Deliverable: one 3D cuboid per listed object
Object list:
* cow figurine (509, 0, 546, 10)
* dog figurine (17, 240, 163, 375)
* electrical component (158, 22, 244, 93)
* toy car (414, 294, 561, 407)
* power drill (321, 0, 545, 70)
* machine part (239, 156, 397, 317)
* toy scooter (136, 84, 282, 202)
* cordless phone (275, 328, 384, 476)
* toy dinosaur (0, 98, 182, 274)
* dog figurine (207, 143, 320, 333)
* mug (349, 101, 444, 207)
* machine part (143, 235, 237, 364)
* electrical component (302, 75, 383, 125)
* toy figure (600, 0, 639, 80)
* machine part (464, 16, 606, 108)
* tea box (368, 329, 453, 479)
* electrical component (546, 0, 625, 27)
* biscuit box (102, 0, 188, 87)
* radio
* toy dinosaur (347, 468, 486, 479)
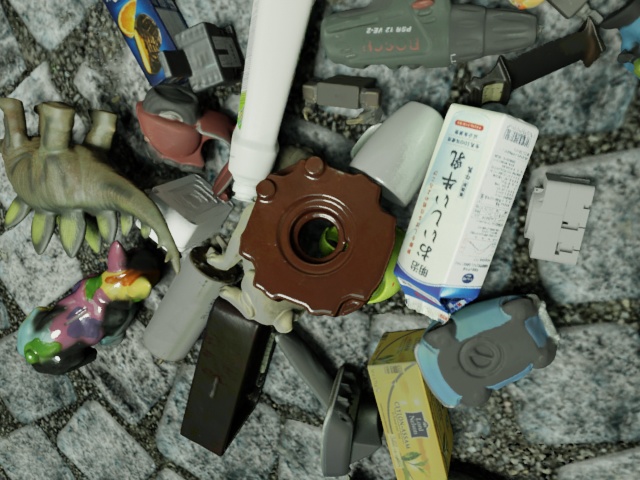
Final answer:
[{"bbox_3d":[0.218,-0.298,0.507,0.098,0.068,0.167,0,93,-26],"label":"cow figurine"},{"bbox_3d":[-0.327,0.093,0.784,0.108,0.191,0.219,52,131,5],"label":"dog figurine"},{"bbox_3d":[-0.140,-0.220,0.647,0.048,0.119,0.074,-14,99,23],"label":"electrical component"},{"bbox_3d":[0.192,0.117,0.643,0.162,0.103,0.109,-30,100,8],"label":"toy car"},{"bbox_3d":[0.105,-0.287,0.569,0.232,0.086,0.207,-6,112,22],"label":"power drill"},{"bbox_3d":[-0.001,-0.002,0.592,0.179,0.056,0.179,0,84,3],"label":"machine part"},{"bbox_3d":[-0.149,-0.115,0.694,0.184,0.075,0.135,14,127,-15],"label":"toy scooter"},{"bbox_3d":[-0.002,0.199,0.712,0.089,0.146,0.184,-38,95,17],"label":"cordless phone"},{"bbox_3d":[-0.327,-0.079,0.711,0.472,0.105,0.198,17,104,38],"label":"toy dinosaur"},{"bbox_3d":[-0.039,-0.006,0.655,0.172,0.121,0.190,46,118,30],"label":"dog figurine"},{"bbox_3d":[0.091,-0.106,0.625,0.107,0.110,0.080,-51,129,0],"label":"mug"},{"bbox_3d":[-0.191,0.095,0.786,0.079,0.079,0.243,38,114,5],"label":"machine part"},{"bbox_3d":[0.025,-0.164,0.629,0.102,0.078,0.045,9,116,15],"label":"electrical component"},{"bbox_3d":[0.354,-0.162,0.508,0.180,0.089,0.082,46,121,-2],"label":"toy figure"},{"bbox_3d":[0.220,-0.179,0.564,0.139,0.084,0.039,-22,74,15],"label":"machine part"},{"bbox_3d":[0.122,0.214,0.703,0.068,0.098,0.169,-11,104,23],"label":"tea box"},{"bbox_3d":[0.263,-0.263,0.545,0.094,0.021,0.063,44,115,3],"label":"electrical component"},{"bbox_3d":[-0.228,-0.298,0.685,0.063,0.059,0.202,-26,96,24],"label":"biscuit box"},{"bbox_3d":[-0.116,0.169,0.752,0.073,0.131,0.229,23,112,10],"label":"radio"},{"bbox_3d":[0.161,0.383,0.738,0.405,0.131,0.192,-32,95,19],"label":"toy dinosaur"}]
